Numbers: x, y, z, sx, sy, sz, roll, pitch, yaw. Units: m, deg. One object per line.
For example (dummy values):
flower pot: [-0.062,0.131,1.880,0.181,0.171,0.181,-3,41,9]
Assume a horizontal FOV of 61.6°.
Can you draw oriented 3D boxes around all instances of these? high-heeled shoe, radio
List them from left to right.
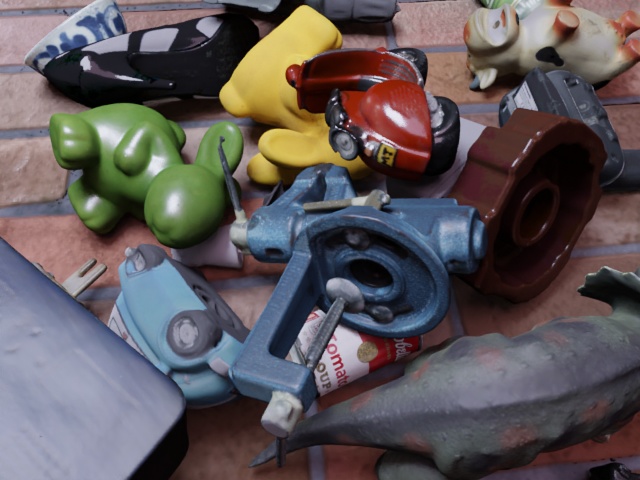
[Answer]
radio: [-0.202,0.097,0.343,0.230,0.073,0.131,34,50,15]
high-heeled shoe: [-0.173,-0.203,0.596,0.145,0.086,0.249,11,33,16]

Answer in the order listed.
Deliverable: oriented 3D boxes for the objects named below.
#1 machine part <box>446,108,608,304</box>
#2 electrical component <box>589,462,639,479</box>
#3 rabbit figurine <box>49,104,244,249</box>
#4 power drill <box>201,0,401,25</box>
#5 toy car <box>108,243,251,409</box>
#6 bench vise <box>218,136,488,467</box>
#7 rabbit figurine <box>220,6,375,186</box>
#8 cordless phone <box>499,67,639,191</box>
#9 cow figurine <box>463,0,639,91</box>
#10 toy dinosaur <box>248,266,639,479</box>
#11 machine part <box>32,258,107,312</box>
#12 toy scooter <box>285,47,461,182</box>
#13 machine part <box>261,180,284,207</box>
machine part: [0.179,-0.029,0.478,0.179,0.179,0.056,-34,42,-19]
electrical component: [0.271,0.244,0.401,0.134,0.058,0.115,16,64,6]
rabbit figurine: [-0.143,-0.048,0.505,0.159,0.121,0.170,-23,47,-38]
power drill: [-0.034,-0.292,0.612,0.232,0.085,0.207,15,26,13]
toy car: [-0.123,0.083,0.444,0.103,0.109,0.162,-47,63,-3]
bench vise: [-0.002,0.029,0.397,0.224,0.128,0.241,11,45,20]
rabbit figurine: [-0.008,-0.126,0.557,0.173,0.122,0.162,44,65,-2]
cordless phone: [0.305,-0.116,0.596,0.184,0.088,0.146,0,60,-16]
cow figurine: [0.258,-0.224,0.629,0.195,0.127,0.085,11,61,-14]
toy dinosaur: [0.146,0.106,0.393,0.405,0.192,0.131,-17,62,-13]
machine part: [-0.275,0.101,0.438,0.079,0.079,0.243,36,67,15]
toy scooter: [0.038,-0.119,0.468,0.135,0.075,0.184,2,44,-8]
machine part: [-0.001,-0.002,0.530,0.139,0.039,0.084,33,70,12]
